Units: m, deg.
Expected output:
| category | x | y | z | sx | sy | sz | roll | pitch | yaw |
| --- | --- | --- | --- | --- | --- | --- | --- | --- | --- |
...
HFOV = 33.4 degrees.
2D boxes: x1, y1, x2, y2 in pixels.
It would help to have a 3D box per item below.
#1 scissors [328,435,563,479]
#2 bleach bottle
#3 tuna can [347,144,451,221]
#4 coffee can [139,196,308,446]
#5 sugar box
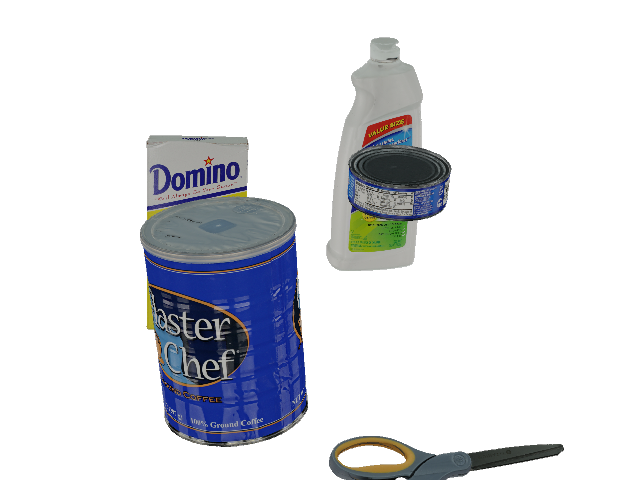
| category | x | y | z | sx | sy | sz | roll | pitch | yaw |
| --- | --- | --- | --- | --- | --- | --- | --- | --- | --- |
| scissors | 0.107 | 0.199 | 0.873 | 0.201 | 0.016 | 0.096 | 5 | 44 | -3 |
| bleach bottle | 0.058 | -0.093 | 1.156 | 0.102 | 0.251 | 0.068 | -3 | 25 | -7 |
| tuna can | 0.065 | -0.049 | 0.893 | 0.086 | 0.034 | 0.086 | 2 | 28 | -1 |
| coffee can | -0.063 | 0.053 | 0.725 | 0.103 | 0.140 | 0.103 | -3 | 22 | 1 |
| sugar box | -0.113 | -0.007 | 0.981 | 0.093 | 0.176 | 0.048 | 0 | 14 | -5 |
